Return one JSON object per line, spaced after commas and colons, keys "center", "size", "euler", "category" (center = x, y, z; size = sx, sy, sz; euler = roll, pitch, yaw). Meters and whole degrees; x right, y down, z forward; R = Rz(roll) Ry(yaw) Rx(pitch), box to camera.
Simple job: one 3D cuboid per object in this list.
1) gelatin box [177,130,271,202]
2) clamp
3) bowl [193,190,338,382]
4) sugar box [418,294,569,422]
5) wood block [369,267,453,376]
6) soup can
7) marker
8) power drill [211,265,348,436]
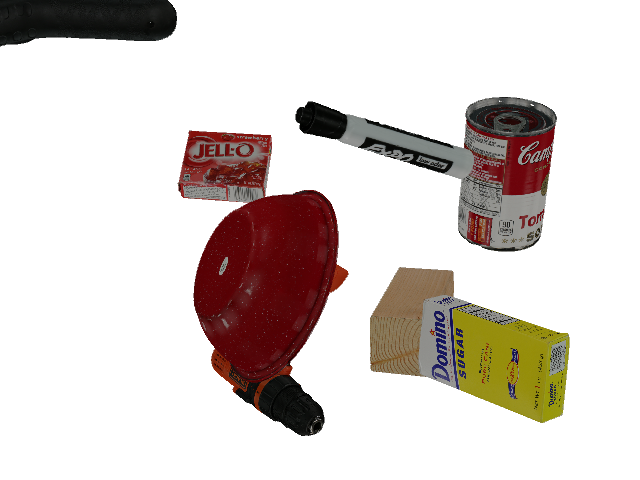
{"center": [-0.098, -0.077, 1.109], "size": [0.089, 0.073, 0.030], "euler": [4, -37, 3], "category": "gelatin box"}
{"center": [-0.173, -0.137, 0.617], "size": [0.171, 0.039, 0.120], "euler": [-4, 22, -11], "category": "clamp"}
{"center": [-0.054, 0.027, 0.837], "size": [0.055, 0.162, 0.162], "euler": [22, -11, -28], "category": "bowl"}
{"center": [0.186, 0.126, 1.171], "size": [0.048, 0.093, 0.177], "euler": [-10, 18, -44], "category": "sugar box"}
{"center": [0.141, 0.118, 1.607], "size": [0.091, 0.090, 0.205], "euler": [4, 20, 15], "category": "wood block"}
{"center": [0.142, -0.051, 0.825], "size": [0.068, 0.102, 0.068], "euler": [0, 30, 0], "category": "soup can"}
{"center": [0.039, -0.059, 0.634], "size": [0.120, 0.020, 0.020], "euler": [14, -7, -29], "category": "marker"}
{"center": [-0.037, 0.105, 1.200], "size": [0.057, 0.188, 0.185], "euler": [13, 12, -47], "category": "power drill"}
